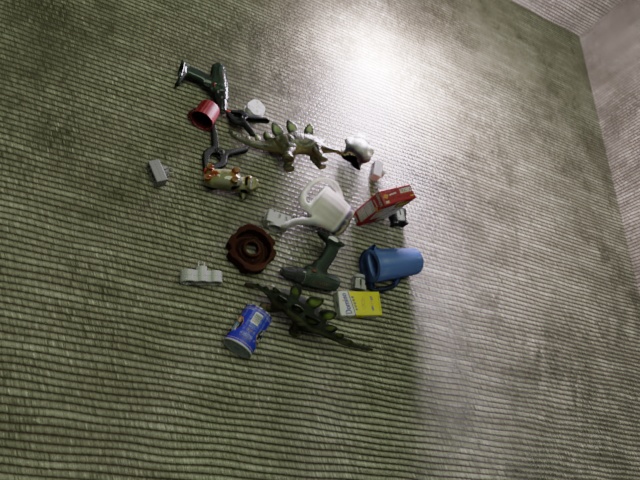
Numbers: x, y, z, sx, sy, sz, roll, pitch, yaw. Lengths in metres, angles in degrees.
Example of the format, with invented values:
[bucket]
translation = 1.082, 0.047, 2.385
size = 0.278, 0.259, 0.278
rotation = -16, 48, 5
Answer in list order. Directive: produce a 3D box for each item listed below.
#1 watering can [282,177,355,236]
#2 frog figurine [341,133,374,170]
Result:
[watering can]
translation = 0.006, -0.099, 1.964
size = 0.224, 0.102, 0.355
rotation = 39, 50, -6
[frog figurine]
translation = 0.171, -0.400, 2.196
size = 0.138, 0.120, 0.162
rotation = 28, 67, 10
